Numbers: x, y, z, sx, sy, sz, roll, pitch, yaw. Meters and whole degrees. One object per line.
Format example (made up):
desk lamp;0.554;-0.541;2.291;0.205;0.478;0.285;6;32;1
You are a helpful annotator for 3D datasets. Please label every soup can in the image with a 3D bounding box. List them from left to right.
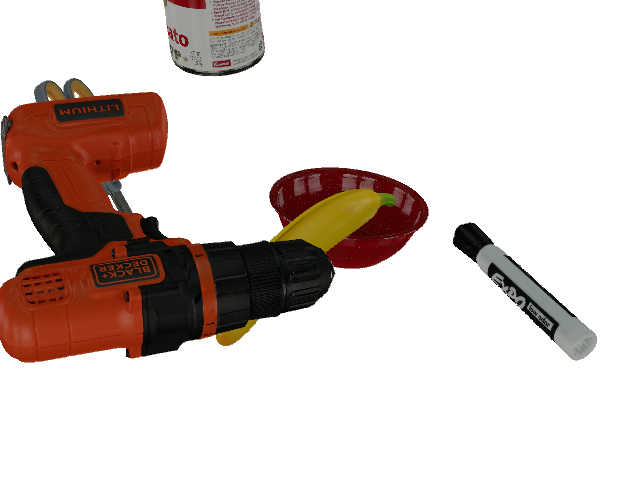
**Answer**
soup can;-0.073;-0.171;0.718;0.068;0.102;0.068;-2;38;1

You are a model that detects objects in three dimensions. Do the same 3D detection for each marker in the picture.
marker;0.115;0.026;0.621;0.020;0.020;0.121;0;32;-33

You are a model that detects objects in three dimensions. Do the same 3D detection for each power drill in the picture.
power drill;-0.103;-0.014;0.622;0.184;0.057;0.188;-8;41;-21

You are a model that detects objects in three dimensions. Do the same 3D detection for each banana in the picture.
banana;-0.018;0.016;0.896;0.037;0.198;0.069;50;-1;39

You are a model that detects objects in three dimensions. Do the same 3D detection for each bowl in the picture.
bowl;0.026;-0.017;1.085;0.162;0.055;0.162;5;28;-3

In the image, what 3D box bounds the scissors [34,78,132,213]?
scissors;-0.195;-0.069;0.989;0.016;0.201;0.096;-23;28;19
